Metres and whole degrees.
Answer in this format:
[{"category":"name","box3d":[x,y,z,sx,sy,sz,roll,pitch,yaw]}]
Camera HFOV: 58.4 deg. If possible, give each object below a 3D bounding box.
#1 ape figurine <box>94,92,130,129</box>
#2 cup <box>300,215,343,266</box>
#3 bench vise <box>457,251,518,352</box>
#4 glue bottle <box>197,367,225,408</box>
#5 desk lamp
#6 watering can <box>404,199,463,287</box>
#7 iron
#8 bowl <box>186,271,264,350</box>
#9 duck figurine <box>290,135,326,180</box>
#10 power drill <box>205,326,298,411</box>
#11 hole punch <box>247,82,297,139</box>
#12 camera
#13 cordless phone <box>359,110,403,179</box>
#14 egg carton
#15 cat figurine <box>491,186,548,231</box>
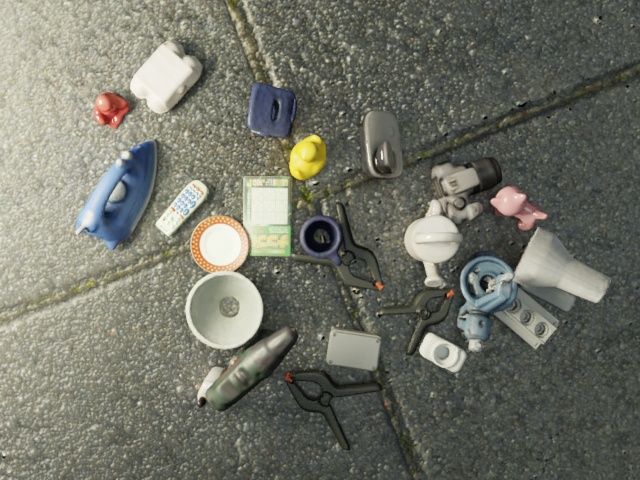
[{"category":"ape figurine","box3d":[-0.459,-0.290,1.243,0.078,0.092,0.076,-15,89,0]},{"category":"cup","box3d":[0.011,0.004,1.237,0.091,0.095,0.118,-35,89,0]},{"category":"bench vise","box3d":[0.355,0.128,1.173,0.121,0.219,0.207,-7,89,1]},{"category":"glue bottle","box3d":[-0.232,0.320,1.197,0.037,0.173,0.078,12,90,1]},{"category":"desk lamp","box3d":[0.483,0.066,1.176,0.203,0.213,0.118,27,90,1]},{"category":"watering can","box3d":[0.240,0.006,1.187,0.101,0.194,0.173,-19,89,0]},{"category":"iron","box3d":[-0.433,-0.112,1.217,0.118,0.141,0.258,27,90,1]},{"category":"bowl","box3d":[-0.202,0.149,1.247,0.167,0.074,0.167,0,90,0]},{"category":"duck figurine","box3d":[-0.027,-0.183,1.243,0.077,0.086,0.104,30,90,1]},{"category":"power drill","box3d":[-0.130,0.248,1.179,0.229,0.208,0.075,-44,89,0]},{"category":"hole punch","box3d":[-0.102,-0.280,1.242,0.101,0.091,0.109,9,90,1]},{"category":"camera","box3d":[0.326,-0.115,1.234,0.137,0.101,0.143,-20,89,0]},{"category":"cordless phone","box3d":[0.133,-0.205,1.193,0.094,0.185,0.148,-9,89,1]},{"category":"egg carton","box3d":[-0.335,-0.356,1.254,0.107,0.069,0.150,40,90,1]},{"category":"cat figurine","box3d":[0.424,-0.073,1.225,0.128,0.117,0.067,27,90,1]}]
